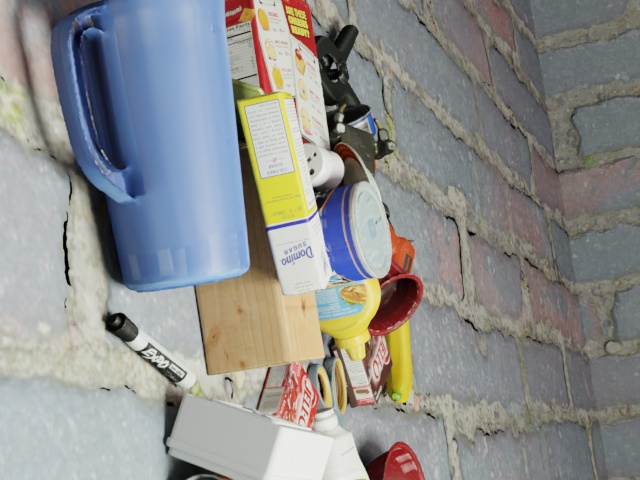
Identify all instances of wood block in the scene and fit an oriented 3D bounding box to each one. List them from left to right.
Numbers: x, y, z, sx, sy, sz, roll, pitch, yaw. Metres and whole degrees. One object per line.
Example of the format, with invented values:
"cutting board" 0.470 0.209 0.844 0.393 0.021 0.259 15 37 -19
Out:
"wood block" -0.066 0.022 1.046 0.090 0.090 0.206 8 72 -68

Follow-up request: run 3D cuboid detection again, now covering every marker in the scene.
"marker" -0.144 0.095 0.913 0.121 0.020 0.020 51 34 -48

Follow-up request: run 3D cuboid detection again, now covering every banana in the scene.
"banana" 0.107 0.145 1.454 0.070 0.037 0.198 97 -7 -53

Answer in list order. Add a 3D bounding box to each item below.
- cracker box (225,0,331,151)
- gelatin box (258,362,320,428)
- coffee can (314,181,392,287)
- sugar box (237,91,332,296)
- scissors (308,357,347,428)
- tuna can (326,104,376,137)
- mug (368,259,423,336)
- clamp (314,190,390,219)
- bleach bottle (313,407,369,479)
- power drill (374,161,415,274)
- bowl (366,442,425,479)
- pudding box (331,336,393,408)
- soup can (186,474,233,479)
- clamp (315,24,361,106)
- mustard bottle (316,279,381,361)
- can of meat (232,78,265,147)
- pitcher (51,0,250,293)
"cracker box" -0.058 -0.176 1.189 0.164 0.072 0.214 12 68 -66
"gelatin box" -0.032 0.175 1.130 0.089 0.030 0.073 -74 146 -48
"coffee can" -0.007 0.001 1.128 0.102 0.140 0.103 -12 90 -68
"sugar box" -0.030 -0.043 0.957 0.093 0.048 0.176 -54 134 -82
"scissors" 0.013 0.229 1.232 0.096 0.016 0.202 37 46 -56
"tuna can" 0.028 -0.141 1.361 0.086 0.086 0.034 -59 135 -59
"mug" 0.071 0.063 1.318 0.082 0.093 0.117 45 -1 40
"clamp" 0.005 -0.061 1.291 0.171 0.039 0.120 49 46 -10
"bleach bottle" 0.035 0.309 1.185 0.102 0.068 0.251 -16 92 -69
"power drill" 0.062 -0.001 1.409 0.187 0.057 0.184 61 35 -39
"bowl" 0.084 0.330 1.301 0.162 0.055 0.162 -12 90 -68
"pudding box" 0.054 0.145 1.342 0.113 0.039 0.090 -53 127 -62
"soup can" -0.078 0.241 0.933 0.102 0.069 0.068 30 52 -61
"clamp" 0.023 -0.216 1.449 0.209 0.036 0.164 -19 96 -66
"mustard bottle" 0.018 0.049 1.225 0.058 0.096 0.191 -44 120 -66
"can of meat" -0.105 -0.114 1.026 0.102 0.084 0.057 0 79 -67
"pitcher" -0.136 -0.081 0.893 0.145 0.149 0.243 175 -94 -78
